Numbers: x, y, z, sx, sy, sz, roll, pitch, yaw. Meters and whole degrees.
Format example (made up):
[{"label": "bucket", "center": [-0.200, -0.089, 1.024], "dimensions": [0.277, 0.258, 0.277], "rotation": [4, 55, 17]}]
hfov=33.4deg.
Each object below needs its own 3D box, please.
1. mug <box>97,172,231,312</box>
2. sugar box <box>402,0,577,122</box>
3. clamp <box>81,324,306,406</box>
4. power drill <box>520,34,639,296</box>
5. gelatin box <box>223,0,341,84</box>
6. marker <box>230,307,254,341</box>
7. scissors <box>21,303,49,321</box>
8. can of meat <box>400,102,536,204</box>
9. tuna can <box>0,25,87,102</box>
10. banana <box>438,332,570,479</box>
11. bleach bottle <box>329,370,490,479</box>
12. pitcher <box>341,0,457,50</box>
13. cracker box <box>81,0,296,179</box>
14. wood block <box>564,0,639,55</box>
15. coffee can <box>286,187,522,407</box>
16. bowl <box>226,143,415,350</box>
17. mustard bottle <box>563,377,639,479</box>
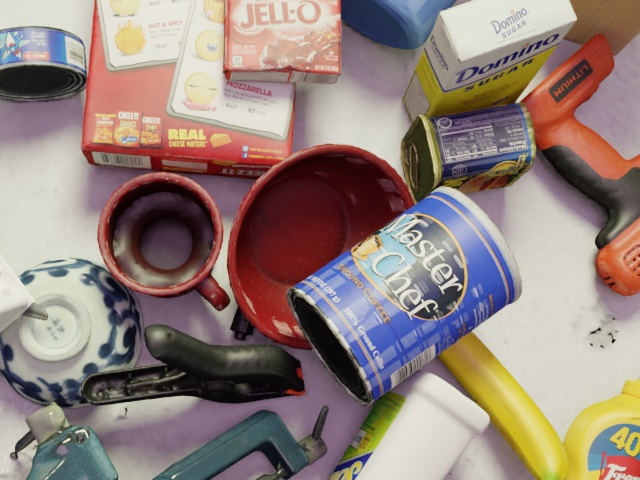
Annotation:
[{"label": "mug", "center": [-0.112, 0.010, 0.827], "dimensions": [0.117, 0.081, 0.093], "rotation": [44, 81, 3]}, {"label": "sugar box", "center": [0.124, -0.135, 0.817], "dimensions": [0.093, 0.176, 0.048], "rotation": [-21, 83, -7]}, {"label": "clamp", "center": [-0.080, 0.095, 0.794], "dimensions": [0.171, 0.120, 0.039], "rotation": [2, 69, -28]}, {"label": "power drill", "center": [0.261, -0.075, 0.877], "dimensions": [0.184, 0.057, 0.187], "rotation": [-40, 86, -9]}, {"label": "gelatin box", "center": [-0.029, -0.159, 0.815], "dimensions": [0.089, 0.030, 0.073], "rotation": [1, 80, -9]}, {"label": "marker", "center": [-0.049, 0.022, 0.861], "dimensions": [0.020, 0.020, 0.121], "rotation": [15, 81, -1]}, {"label": "scissors", "center": [-0.287, 0.007, 0.820], "dimensions": [0.202, 0.016, 0.096], "rotation": [5, 70, 16]}, {"label": "can of meat", "center": [0.116, -0.068, 0.845], "dimensions": [0.084, 0.102, 0.057], "rotation": [-10, 81, -8]}, {"label": "tuna can", "center": [-0.227, -0.138, 0.841], "dimensions": [0.086, 0.086, 0.034], "rotation": [-6, 80, -5]}, {"label": "banana", "center": [0.135, 0.117, 0.830], "dimensions": [0.037, 0.069, 0.198], "rotation": [-39, 64, 3]}, {"label": "bleach bottle", "center": [0.022, 0.215, 0.793], "dimensions": [0.068, 0.103, 0.250], "rotation": [37, 80, -8]}, {"label": "pitcher", "center": [0.092, -0.285, 0.872], "dimensions": [0.145, 0.149, 0.243], "rotation": [36, 83, -22]}, {"label": "cracker box", "center": [-0.098, -0.160, 0.860], "dimensions": [0.164, 0.072, 0.213], "rotation": [4, 80, -5]}, {"label": "wood block", "center": [0.234, -0.229, 0.824], "dimensions": [0.091, 0.206, 0.090], "rotation": [19, 80, 0]}, {"label": "coffee can", "center": [0.061, 0.040, 0.781], "dimensions": [0.140, 0.103, 0.103], "rotation": [-34, 85, -14]}, {"label": "bowl", "center": [-0.005, 0.001, 0.830], "dimensions": [0.161, 0.055, 0.162], "rotation": [-7, 107, -24]}, {"label": "mustard bottle", "center": [0.230, 0.185, 0.833], "dimensions": [0.096, 0.058, 0.191], "rotation": [29, 79, -12]}]
